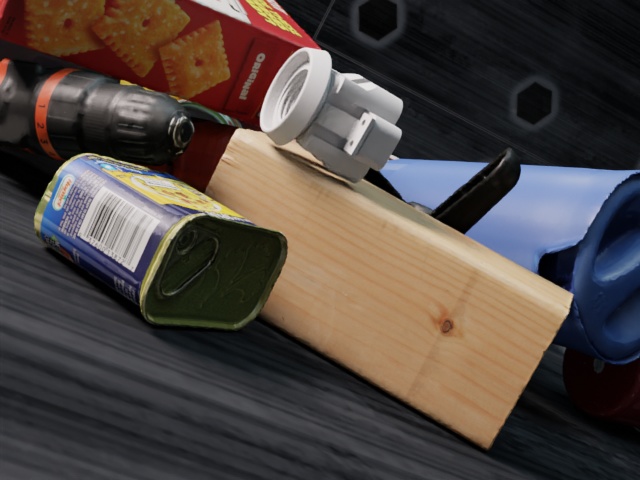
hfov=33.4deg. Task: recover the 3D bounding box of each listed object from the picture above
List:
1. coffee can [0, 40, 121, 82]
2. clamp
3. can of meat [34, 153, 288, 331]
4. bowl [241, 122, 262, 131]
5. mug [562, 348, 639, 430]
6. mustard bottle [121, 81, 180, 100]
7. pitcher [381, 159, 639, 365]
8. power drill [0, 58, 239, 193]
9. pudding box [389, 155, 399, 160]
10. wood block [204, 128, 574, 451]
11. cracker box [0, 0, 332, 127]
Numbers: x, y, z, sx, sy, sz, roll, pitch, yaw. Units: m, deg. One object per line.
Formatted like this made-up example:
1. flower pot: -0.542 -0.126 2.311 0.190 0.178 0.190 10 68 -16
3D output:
1. coffee can: -0.199 -0.157 0.796 0.102 0.103 0.140 24 28 -23
2. clamp: 0.053 -0.011 0.710 0.165 0.036 0.210 25 -30 24
3. can of meat: -0.079 0.000 0.537 0.084 0.057 0.102 30 8 28
4. bowl: -0.063 -0.087 0.957 0.162 0.055 0.162 43 27 -29
5. mug: 0.248 0.095 0.807 0.081 0.117 0.093 16 48 -34
6. mustard bottle: -0.205 -0.170 0.998 0.191 0.058 0.096 14 26 3
7. pitcher: 0.144 0.003 0.809 0.243 0.145 0.149 13 -33 47
8. power drill: -0.122 -0.067 0.666 0.185 0.057 0.187 13 -1 26
9. pudding box: 0.043 -0.049 1.069 0.113 0.090 0.039 27 10 -2
10. wood block: 0.032 0.024 0.620 0.206 0.091 0.090 30 10 12
11. cracker box: -0.121 -0.159 0.683 0.213 0.072 0.164 16 27 -41
